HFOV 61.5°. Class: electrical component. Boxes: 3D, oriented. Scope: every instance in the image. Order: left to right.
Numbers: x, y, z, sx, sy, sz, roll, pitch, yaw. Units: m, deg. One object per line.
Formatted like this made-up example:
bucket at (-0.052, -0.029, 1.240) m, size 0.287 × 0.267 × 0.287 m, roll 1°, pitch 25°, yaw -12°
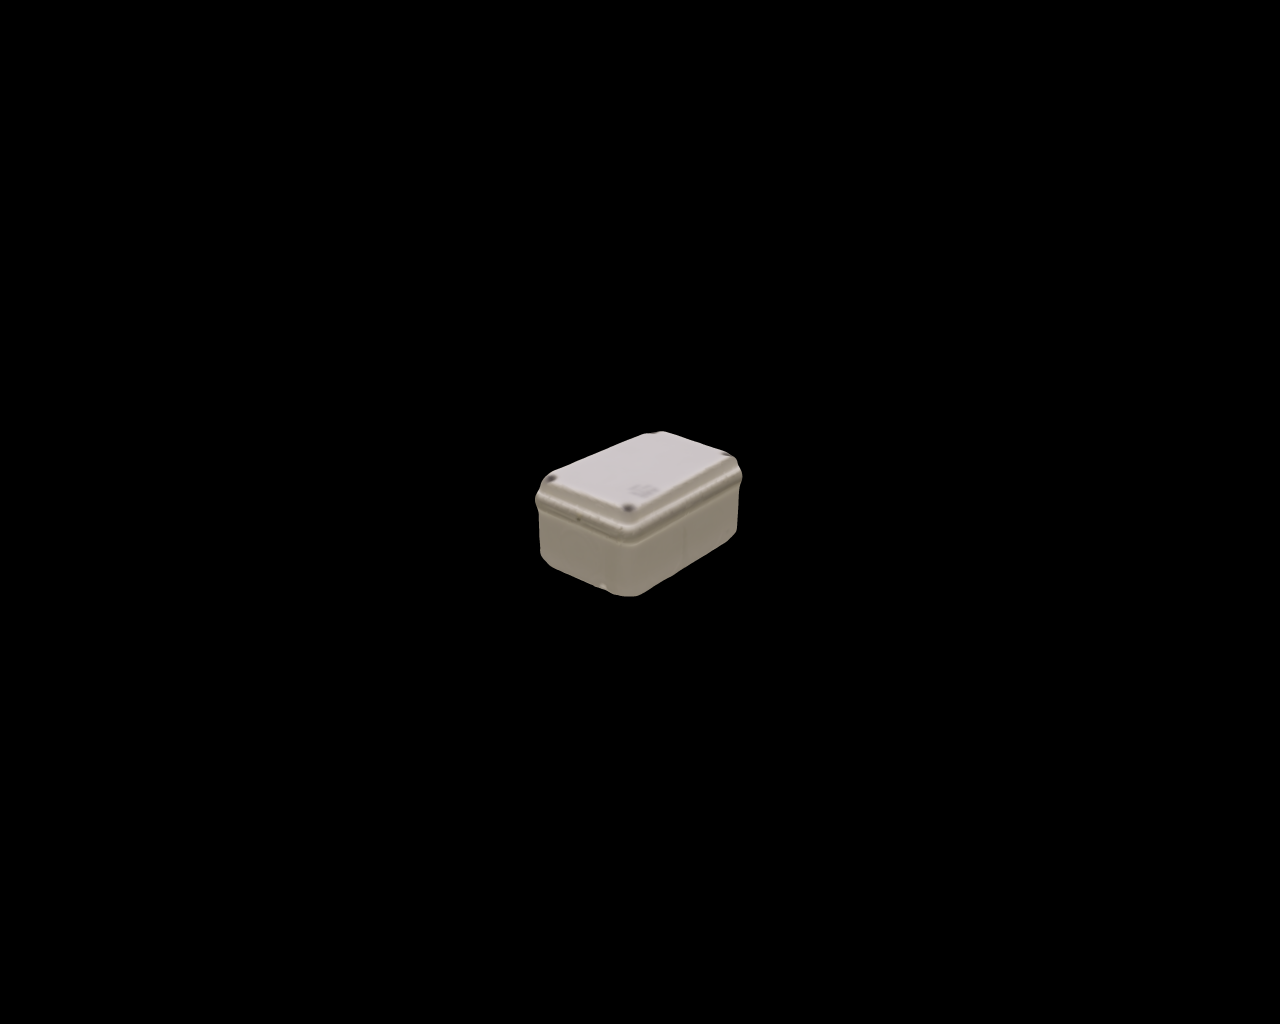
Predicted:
electrical component at (0.001, -0.003, 0.650) m, size 0.078 × 0.057 × 0.113 m, roll 21°, pitch 33°, yaw 36°
